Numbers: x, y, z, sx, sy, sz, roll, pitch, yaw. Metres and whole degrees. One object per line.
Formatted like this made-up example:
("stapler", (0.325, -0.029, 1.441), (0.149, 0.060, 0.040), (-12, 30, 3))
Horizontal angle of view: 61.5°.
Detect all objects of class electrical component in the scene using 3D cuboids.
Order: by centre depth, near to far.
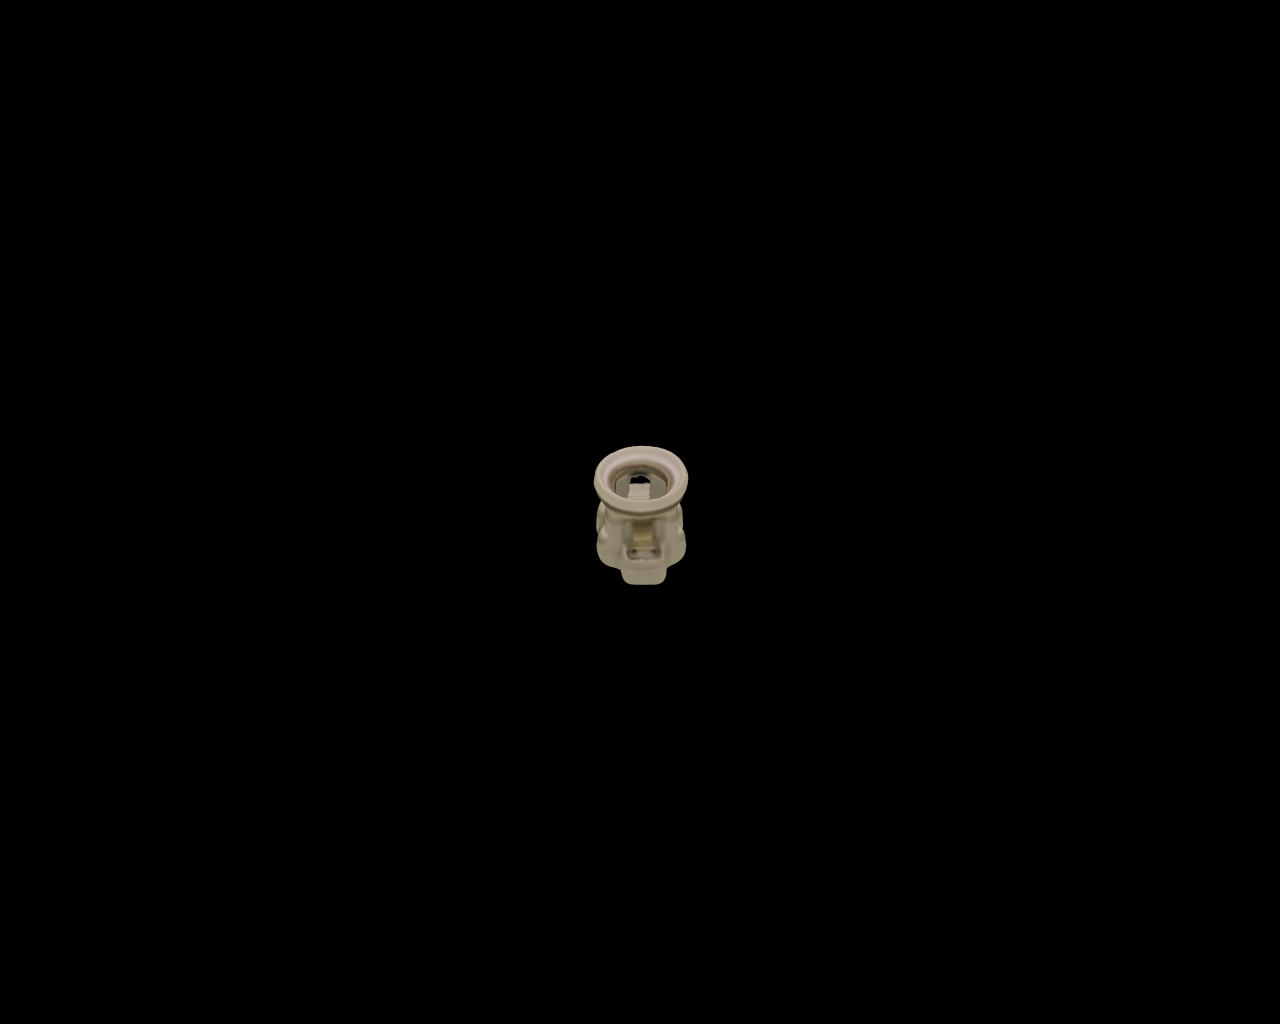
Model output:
("electrical component", (0.001, -0.003, 0.650), (0.058, 0.056, 0.078), (-2, 40, -2))
